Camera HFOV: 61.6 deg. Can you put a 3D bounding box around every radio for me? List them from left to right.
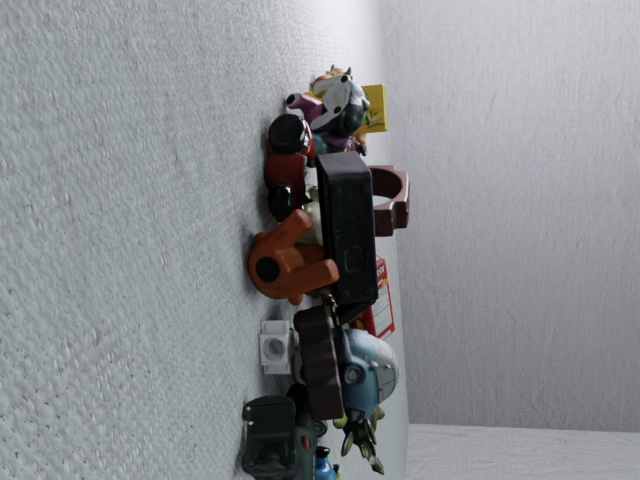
[{"bbox_3d":[0.043,-0.017,0.863,0.131,0.073,0.229,-110,-168,-67],"label":"radio"}]

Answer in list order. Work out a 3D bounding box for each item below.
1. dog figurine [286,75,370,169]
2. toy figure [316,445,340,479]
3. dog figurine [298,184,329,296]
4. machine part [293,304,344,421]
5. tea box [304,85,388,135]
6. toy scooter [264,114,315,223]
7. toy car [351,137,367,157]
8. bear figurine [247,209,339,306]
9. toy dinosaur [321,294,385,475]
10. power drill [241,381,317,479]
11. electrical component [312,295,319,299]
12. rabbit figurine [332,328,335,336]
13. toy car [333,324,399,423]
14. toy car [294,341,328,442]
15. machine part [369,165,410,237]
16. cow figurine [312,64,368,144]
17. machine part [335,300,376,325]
[{"bbox_3d":[0.032,-0.200,1.032,0.219,0.192,0.108,35,46,-55],"label":"dog figurine"},{"bbox_3d":[-0.004,0.460,0.954,0.089,0.082,0.180,27,60,-73],"label":"toy figure"},{"bbox_3d":[-0.006,-0.003,1.030,0.172,0.121,0.190,-42,143,-69],"label":"dog figurine"},{"bbox_3d":[-0.002,0.195,0.853,0.179,0.056,0.179,173,-93,-88],"label":"machine part"},{"bbox_3d":[0.057,-0.270,1.136,0.068,0.170,0.098,-40,125,-73],"label":"tea box"},{"bbox_3d":[-0.045,-0.107,0.887,0.135,0.075,0.184,50,42,-69],"label":"toy scooter"},{"bbox_3d":[0.067,-0.294,1.362,0.053,0.089,0.202,-49,135,-65],"label":"toy car"},{"bbox_3d":[-0.027,0.032,0.825,0.120,0.132,0.196,63,17,8],"label":"bear figurine"},{"bbox_3d":[0.068,0.291,1.065,0.199,0.105,0.470,-83,157,-71],"label":"toy dinosaur"},{"bbox_3d":[-0.053,0.296,0.796,0.207,0.086,0.232,81,6,-56],"label":"power drill"},{"bbox_3d":[-0.017,0.077,1.087,0.093,0.021,0.063,70,23,-55],"label":"electrical component"},{"bbox_3d":[0.059,0.266,1.258,0.170,0.121,0.158,-105,177,-56],"label":"rabbit figurine"},{"bbox_3d":[0.079,0.218,0.890,0.109,0.103,0.161,-101,-179,-68],"label":"toy car"},{"bbox_3d":[-0.015,0.278,0.994,0.073,0.056,0.201,-72,158,-73],"label":"toy car"},{"bbox_3d":[0.110,-0.092,1.269,0.201,0.201,0.087,-77,162,-50],"label":"machine part"},{"bbox_3d":[0.056,-0.319,1.250,0.194,0.086,0.127,26,89,-47],"label":"cow figurine"},{"bbox_3d":[0.066,0.111,0.954,0.039,0.084,0.139,49,10,3],"label":"machine part"}]
